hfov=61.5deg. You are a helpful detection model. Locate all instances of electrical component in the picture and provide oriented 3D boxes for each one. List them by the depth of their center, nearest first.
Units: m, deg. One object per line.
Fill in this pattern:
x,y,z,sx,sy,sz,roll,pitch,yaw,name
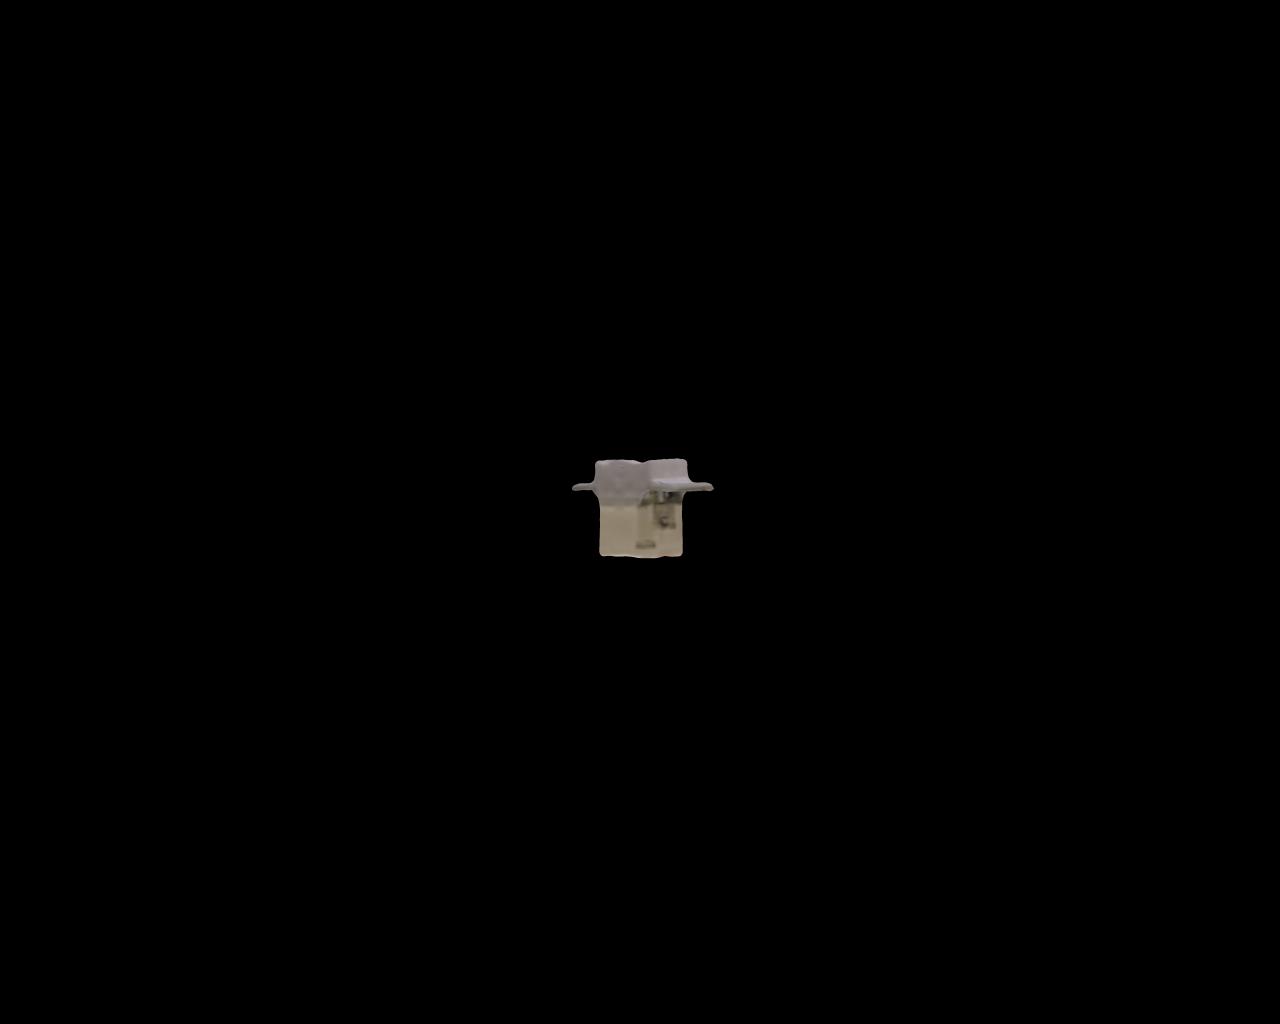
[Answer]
0.001,-0.003,0.650,0.081,0.063,0.042,2,3,40,electrical component
